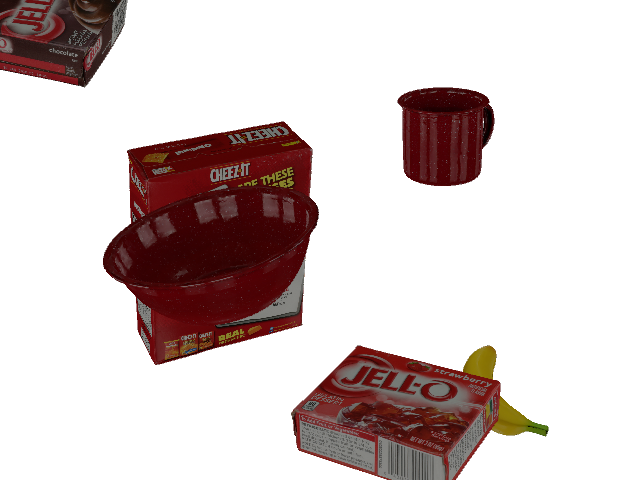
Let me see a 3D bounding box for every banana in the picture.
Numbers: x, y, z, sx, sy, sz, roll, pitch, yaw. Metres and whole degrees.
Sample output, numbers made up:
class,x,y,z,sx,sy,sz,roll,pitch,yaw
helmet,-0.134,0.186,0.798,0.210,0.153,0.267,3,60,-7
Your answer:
class,x,y,z,sx,sy,sz,roll,pitch,yaw
banana,0.205,0.181,1.278,0.069,0.037,0.198,9,23,-15

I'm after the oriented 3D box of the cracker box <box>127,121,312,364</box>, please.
class,x,y,z,sx,sy,sz,roll,pitch,yaw
cracker box,-0.098,0.002,1.041,0.164,0.214,0.072,-13,37,-23

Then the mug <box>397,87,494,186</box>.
class,x,y,z,sx,sy,sz,roll,pitch,yaw
mug,0.136,-0.110,1.111,0.117,0.081,0.093,-20,30,-35

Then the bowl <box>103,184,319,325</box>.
class,x,y,z,sx,sy,sz,roll,pitch,yaw
bowl,-0.075,0.016,0.791,0.162,0.055,0.162,-11,25,5

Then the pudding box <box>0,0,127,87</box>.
class,x,y,z,sx,sy,sz,roll,pitch,yaw
pudding box,-0.208,-0.168,0.831,0.090,0.039,0.113,12,36,1

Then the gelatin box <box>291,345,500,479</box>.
class,x,y,z,sx,sy,sz,roll,pitch,yaw
gelatin box,0.041,0.092,0.567,0.089,0.030,0.073,12,30,28
